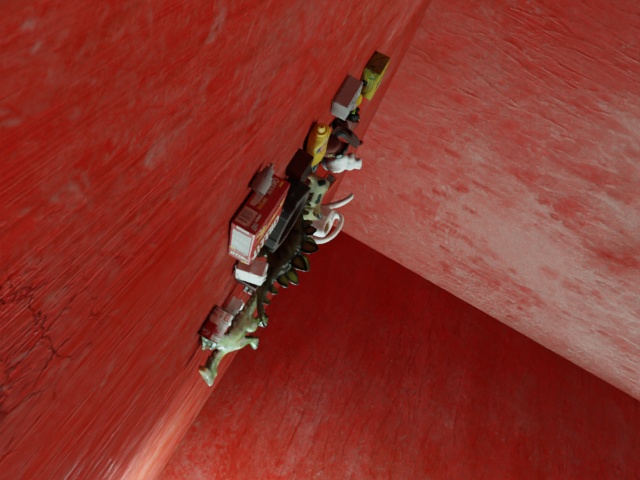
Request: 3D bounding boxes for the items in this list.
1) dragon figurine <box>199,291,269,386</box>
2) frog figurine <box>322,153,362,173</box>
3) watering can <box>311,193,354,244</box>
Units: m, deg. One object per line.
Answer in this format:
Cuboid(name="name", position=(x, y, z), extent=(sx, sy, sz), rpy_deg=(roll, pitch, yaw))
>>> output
Cuboid(name="dragon figurine", position=(-0.296, 0.291, 1.728), extent=(0.242, 0.123, 0.408), rpy_deg=(8, 103, -64))
Cuboid(name="frog figurine", position=(0.092, -0.327, 2.185), extent=(0.125, 0.160, 0.135), rpy_deg=(-57, 176, -23))
Cuboid(name="watering can", position=(0.007, -0.116, 2.303), extent=(0.101, 0.225, 0.355), rpy_deg=(92, 21, -45))
